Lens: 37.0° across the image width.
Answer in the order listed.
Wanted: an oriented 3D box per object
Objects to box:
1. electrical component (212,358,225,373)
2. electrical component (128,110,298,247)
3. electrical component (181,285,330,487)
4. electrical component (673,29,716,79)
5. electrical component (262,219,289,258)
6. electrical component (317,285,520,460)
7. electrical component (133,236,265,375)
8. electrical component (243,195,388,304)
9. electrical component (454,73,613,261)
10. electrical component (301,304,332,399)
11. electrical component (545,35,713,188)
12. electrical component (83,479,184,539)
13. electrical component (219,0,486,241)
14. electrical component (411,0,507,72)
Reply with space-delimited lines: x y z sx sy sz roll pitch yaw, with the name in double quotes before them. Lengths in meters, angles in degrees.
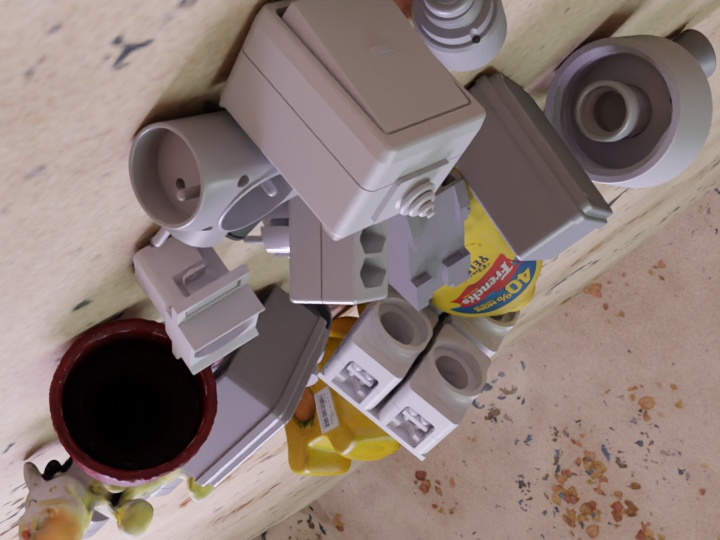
"electrical component" -0.123 0.065 0.720 0.040 0.040 0.078 -21 161 -51
"electrical component" -0.065 -0.036 0.469 0.077 0.044 0.079 -22 162 -50
"electrical component" -0.084 0.083 0.771 0.109 0.056 0.108 -44 -167 35
"electrical component" 0.254 -0.166 0.886 0.065 0.044 0.044 -28 167 -16
"electrical component" -0.020 -0.036 0.613 0.078 0.040 0.040 -39 168 11
"electrical component" 0.058 0.050 0.886 0.060 0.105 0.186 -49 -178 39
"electrical component" -0.086 0.013 0.557 0.042 0.063 0.081 -33 169 -20
"electrical component" -0.028 -0.025 0.570 0.076 0.083 0.047 1 -177 22
"electrical component" 0.105 -0.063 0.694 0.056 0.108 0.109 -36 169 17
"electrical component" -0.052 0.069 0.852 0.044 0.079 0.077 5 152 -19
"electrical component" 0.179 -0.109 0.741 0.108 0.108 0.060 -43 160 33
"electrical component" -0.193 0.170 0.907 0.138 0.052 0.073 -22 162 -49
"electrical component" 0.002 -0.062 0.426 0.062 0.096 0.061 -26 159 -42
"electrical component" 0.042 -0.115 0.474 0.040 0.040 0.078 -37 168 7
